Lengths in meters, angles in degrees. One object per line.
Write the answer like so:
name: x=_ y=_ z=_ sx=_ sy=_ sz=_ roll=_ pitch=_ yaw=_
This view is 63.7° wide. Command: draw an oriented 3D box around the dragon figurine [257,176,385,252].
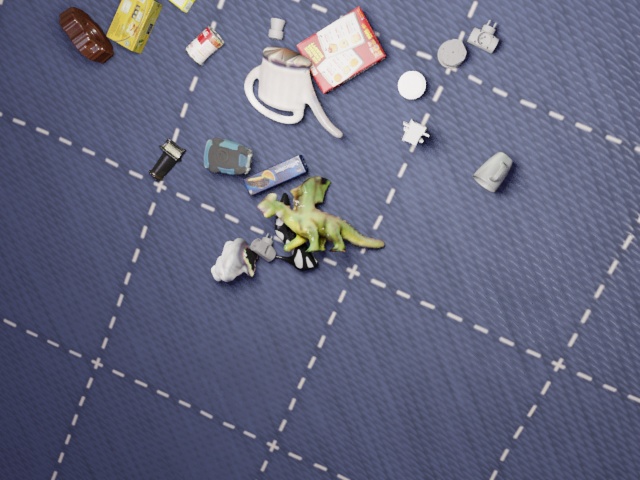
dragon figurine: x=0.005 y=-0.080 z=1.593 sx=0.411 sy=0.121 sz=0.244 roll=-3 pitch=85 yaw=-22

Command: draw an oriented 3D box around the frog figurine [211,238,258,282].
frog figurine: x=-0.292 y=0.068 z=1.669 sx=0.159 sy=0.121 sz=0.140 roll=-12 pitch=66 yaw=18

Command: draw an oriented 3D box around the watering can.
watering can: x=-0.072 y=-0.442 z=1.528 sx=0.349 sy=0.106 sz=0.219 roll=23 pitch=127 yaw=16
